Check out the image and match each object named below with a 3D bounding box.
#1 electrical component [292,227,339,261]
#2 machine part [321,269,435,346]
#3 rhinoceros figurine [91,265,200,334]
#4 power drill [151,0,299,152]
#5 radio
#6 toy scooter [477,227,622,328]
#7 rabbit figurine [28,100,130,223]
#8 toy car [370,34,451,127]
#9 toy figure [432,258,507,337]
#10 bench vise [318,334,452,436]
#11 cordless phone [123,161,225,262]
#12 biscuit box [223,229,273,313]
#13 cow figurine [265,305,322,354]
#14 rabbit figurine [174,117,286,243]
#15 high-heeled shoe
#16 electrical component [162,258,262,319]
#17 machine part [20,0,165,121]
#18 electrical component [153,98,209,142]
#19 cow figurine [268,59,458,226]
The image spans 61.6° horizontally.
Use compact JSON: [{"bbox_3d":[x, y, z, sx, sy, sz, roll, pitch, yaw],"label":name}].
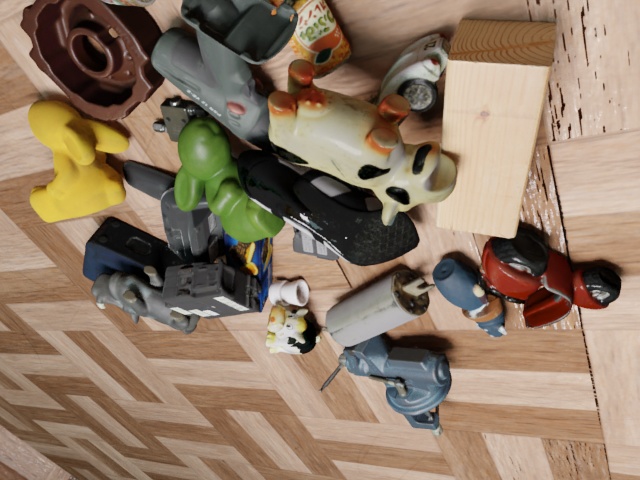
[{"bbox_3d":[-0.002,-0.002,0.794,0.075,0.048,0.119,13,136,13],"label":"electrical component"},{"bbox_3d":[0.087,0.110,0.849,0.079,0.079,0.243,38,137,-15],"label":"machine part"},{"bbox_3d":[-0.295,0.099,0.918,0.190,0.073,0.112,19,148,1],"label":"rhinoceros figurine"},{"bbox_3d":[-0.078,-0.180,0.590,0.232,0.086,0.207,34,168,-2],"label":"power drill"},{"bbox_3d":[-0.313,0.058,0.986,0.230,0.073,0.131,25,138,-3],"label":"radio"},{"bbox_3d":[0.282,0.062,0.711,0.184,0.075,0.135,22,141,-5],"label":"toy scooter"},{"bbox_3d":[-0.367,-0.124,0.791,0.163,0.122,0.173,-3,113,37],"label":"rabbit figurine"},{"bbox_3d":[0.071,-0.141,0.592,0.056,0.073,0.201,32,138,-10],"label":"toy car"},{"bbox_3d":[0.224,0.086,0.773,0.058,0.064,0.154,-45,116,7],"label":"toy figure"},{"bbox_3d":[0.143,0.260,0.949,0.224,0.129,0.240,-13,120,33],"label":"bench vise"},{"bbox_3d":[-0.234,-0.043,0.852,0.184,0.089,0.146,25,142,16],"label":"cordless phone"},{"bbox_3d":[-0.114,0.034,0.874,0.063,0.059,0.202,15,139,9],"label":"biscuit box"},{"bbox_3d":[-0.046,0.162,0.945,0.098,0.068,0.167,8,159,3],"label":"cow figurine"},{"bbox_3d":[-0.124,-0.090,0.720,0.159,0.121,0.170,-9,127,47],"label":"rabbit figurine"},{"bbox_3d":[0.012,-0.044,0.671,0.248,0.145,0.086,18,108,-44],"label":"high-heeled shoe"},{"bbox_3d":[-0.174,0.078,0.827,0.134,0.058,0.114,-9,152,23],"label":"electrical component"},{"bbox_3d":[-0.276,-0.238,0.668,0.180,0.056,0.179,13,137,13],"label":"machine part"},{"bbox_3d":[-0.190,-0.163,0.731,0.094,0.021,0.063,10,137,17],"label":"electrical component"},{"bbox_3d":[0.042,-0.085,0.534,0.195,0.085,0.127,20,153,0],"label":"cow figurine"}]
